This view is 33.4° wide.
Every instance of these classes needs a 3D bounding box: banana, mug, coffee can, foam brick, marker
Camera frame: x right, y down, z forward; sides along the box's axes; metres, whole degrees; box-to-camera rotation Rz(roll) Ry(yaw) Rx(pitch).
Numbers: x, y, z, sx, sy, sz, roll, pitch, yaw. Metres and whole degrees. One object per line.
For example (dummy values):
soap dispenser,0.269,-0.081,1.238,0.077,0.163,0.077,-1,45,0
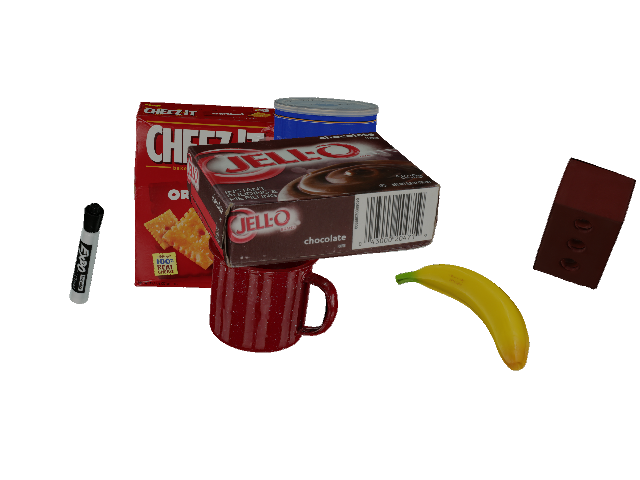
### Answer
banana,0.164,0.071,1.119,0.069,0.037,0.198,-38,40,-14
mug,-0.039,0.043,0.890,0.117,0.081,0.093,16,26,19
coffee can,0.002,-0.067,1.058,0.103,0.140,0.103,3,13,-1
foam brick,0.200,-0.012,0.811,0.053,0.078,0.051,19,49,14
marker,-0.230,0.013,1.053,0.020,0.121,0.020,12,36,-9

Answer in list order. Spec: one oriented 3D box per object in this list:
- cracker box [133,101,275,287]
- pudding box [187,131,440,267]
cracker box,-0.137,-0.050,1.270,0.164,0.214,0.072,2,21,-5
pudding box,-0.007,-0.024,0.559,0.113,0.039,0.090,-4,25,-18
